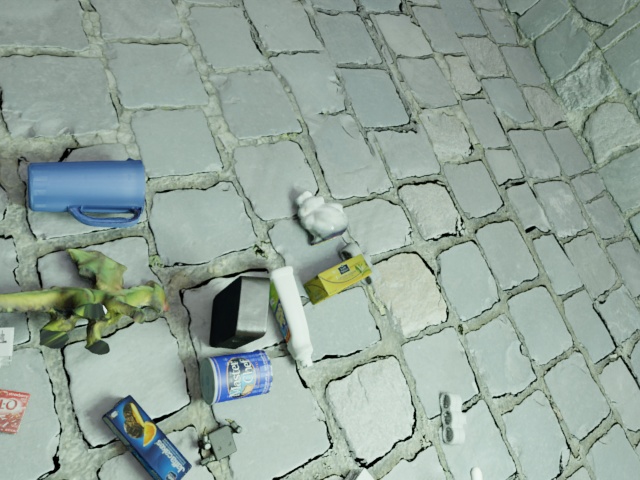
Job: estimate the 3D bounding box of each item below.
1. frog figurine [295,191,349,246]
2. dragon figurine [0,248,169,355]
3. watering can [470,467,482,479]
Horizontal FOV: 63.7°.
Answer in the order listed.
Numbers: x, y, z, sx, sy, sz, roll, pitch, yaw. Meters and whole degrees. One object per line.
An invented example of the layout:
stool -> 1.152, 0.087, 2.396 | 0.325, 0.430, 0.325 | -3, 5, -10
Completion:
frog figurine -> 0.005, -0.075, 1.488 | 0.138, 0.122, 0.159 | -23, 92, -18
dragon figurine -> -0.501, 0.104, 1.081 | 0.407, 0.120, 0.248 | 22, 22, -32
watering can -> 0.369, 0.739, 1.234 | 0.104, 0.220, 0.355 | 4, 63, -11
